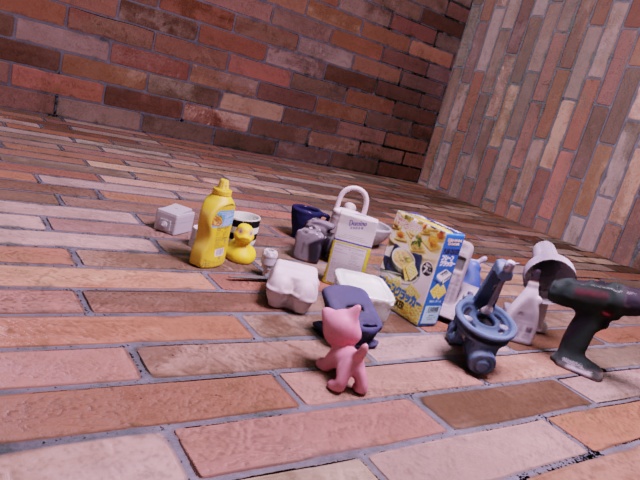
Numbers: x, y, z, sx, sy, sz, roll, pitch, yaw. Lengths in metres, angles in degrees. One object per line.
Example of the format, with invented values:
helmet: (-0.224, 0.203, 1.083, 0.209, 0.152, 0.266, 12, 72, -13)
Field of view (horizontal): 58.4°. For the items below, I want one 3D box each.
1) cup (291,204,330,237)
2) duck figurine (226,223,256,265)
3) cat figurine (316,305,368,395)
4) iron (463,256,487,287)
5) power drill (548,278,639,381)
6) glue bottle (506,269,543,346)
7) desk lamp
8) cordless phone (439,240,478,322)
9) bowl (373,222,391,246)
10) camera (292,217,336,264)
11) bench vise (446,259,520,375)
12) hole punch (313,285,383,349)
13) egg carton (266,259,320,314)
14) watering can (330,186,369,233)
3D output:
cup: (-0.035, -0.047, 1.682, 0.118, 0.095, 0.091, 13, 14, -9)
duck figurine: (-0.183, 0.001, 1.350, 0.078, 0.086, 0.104, 11, 14, -17)
cat figurine: (0.041, 0.160, 0.898, 0.067, 0.118, 0.127, 9, 15, -24)
iron: (0.287, 0.083, 1.416, 0.258, 0.141, 0.118, 13, 14, -10)
power drill: (0.584, 0.182, 1.205, 0.229, 0.208, 0.076, 21, 15, 23)
glue bottle: (0.462, 0.147, 1.284, 0.078, 0.173, 0.037, 15, 14, 0)
desk lamp: (0.534, 0.115, 1.404, 0.118, 0.213, 0.203, 17, 14, 7)
cordless phone: (0.337, 0.101, 1.305, 0.147, 0.185, 0.094, 18, 14, 11)
bowl: (0.139, -0.023, 1.817, 0.167, 0.075, 0.167, 14, 14, -3)
camera: (0.014, 0.005, 1.514, 0.136, 0.101, 0.143, 18, 14, 12)
bench vise: (0.308, 0.123, 1.115, 0.122, 0.220, 0.207, 10, 15, -20)
hole punch: (0.057, 0.140, 1.050, 0.109, 0.091, 0.100, 6, 17, -34)
egg carton: (-0.055, 0.092, 1.164, 0.107, 0.069, 0.150, 14, 14, -5)
watering can: (0.080, -0.066, 1.670, 0.101, 0.194, 0.172, 10, 15, -21)
